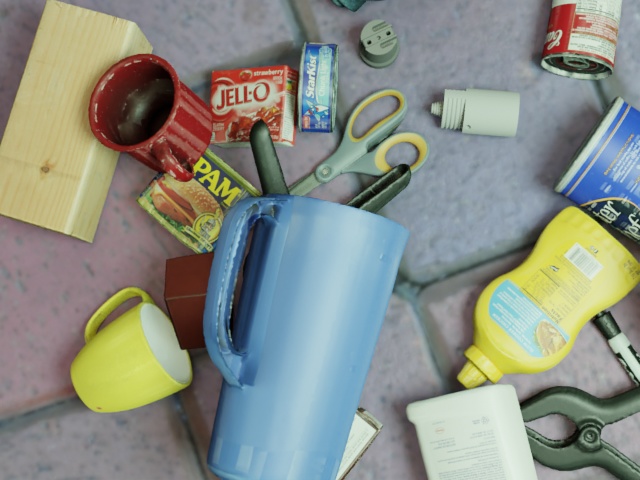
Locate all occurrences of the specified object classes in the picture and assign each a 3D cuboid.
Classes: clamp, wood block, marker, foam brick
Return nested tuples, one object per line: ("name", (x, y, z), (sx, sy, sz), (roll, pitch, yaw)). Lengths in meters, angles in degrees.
("clamp", (-0.007, 0.001, 1.003), (0.164, 0.036, 0.210), (8, 104, -21))
("wood block", (-0.240, -0.111, 1.023), (0.091, 0.090, 0.206), (16, 85, 4))
("marker", (0.294, 0.117, 0.998), (0.020, 0.020, 0.121), (-32, 83, 0))
("clamp", (0.255, 0.167, 0.980), (0.171, 0.039, 0.120), (13, 91, 7))
("foam brick", (-0.112, 0.058, 0.996), (0.051, 0.078, 0.053), (-6, 45, 3))

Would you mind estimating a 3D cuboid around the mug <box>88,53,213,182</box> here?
("mug", (-0.144, -0.101, 0.966), (0.093, 0.081, 0.117), (-35, 64, 9))

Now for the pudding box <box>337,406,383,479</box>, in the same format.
("pudding box", (0.010, 0.204, 0.973), (0.039, 0.090, 0.113), (36, 87, 7))

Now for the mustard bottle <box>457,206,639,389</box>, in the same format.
("mustard bottle", (0.200, 0.066, 0.990), (0.191, 0.058, 0.096), (-45, 78, -1))

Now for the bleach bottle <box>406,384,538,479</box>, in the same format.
("bleach bottle", (0.151, 0.260, 0.943), (0.103, 0.068, 0.251), (-18, 74, 30))

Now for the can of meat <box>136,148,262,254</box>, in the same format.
("can of meat", (-0.113, -0.039, 1.021), (0.102, 0.057, 0.084), (40, 91, 13))

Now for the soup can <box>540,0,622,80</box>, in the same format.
("soup can", (0.252, -0.211, 1.010), (0.068, 0.068, 0.102), (11, 84, 5))

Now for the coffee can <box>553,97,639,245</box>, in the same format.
("coffee can", (0.300, -0.050, 0.973), (0.140, 0.103, 0.103), (34, 87, 6))

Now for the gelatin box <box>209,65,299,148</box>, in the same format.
("gelatin box", (-0.065, -0.127, 1.026), (0.089, 0.030, 0.073), (2, 85, 31))

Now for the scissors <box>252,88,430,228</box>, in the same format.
("scissors", (0.025, -0.058, 1.036), (0.096, 0.016, 0.202), (41, 89, 7))

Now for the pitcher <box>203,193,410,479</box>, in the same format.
("pitcher", (-0.023, 0.086, 0.891), (0.149, 0.145, 0.243), (14, 82, 3))

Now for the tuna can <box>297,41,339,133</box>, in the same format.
("tuna can", (-0.001, -0.144, 1.012), (0.034, 0.086, 0.086), (4, 84, 2))
